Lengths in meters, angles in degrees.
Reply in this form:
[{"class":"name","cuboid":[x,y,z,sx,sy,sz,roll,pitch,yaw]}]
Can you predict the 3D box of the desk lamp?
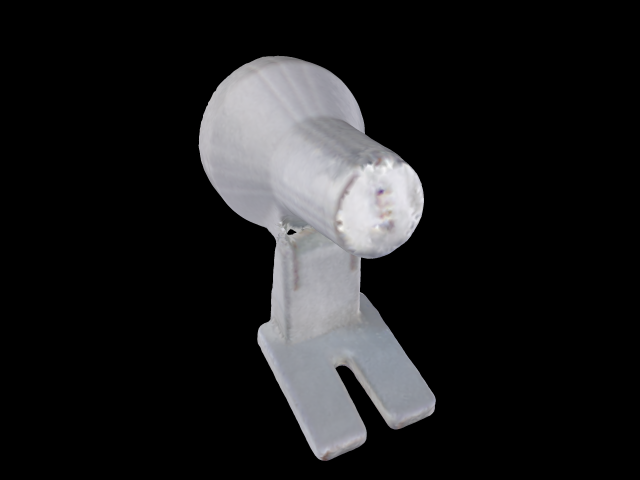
[{"class":"desk lamp","cuboid":[0.004,0.001,0.400,0.118,0.214,0.202,-19,46,-19]}]
